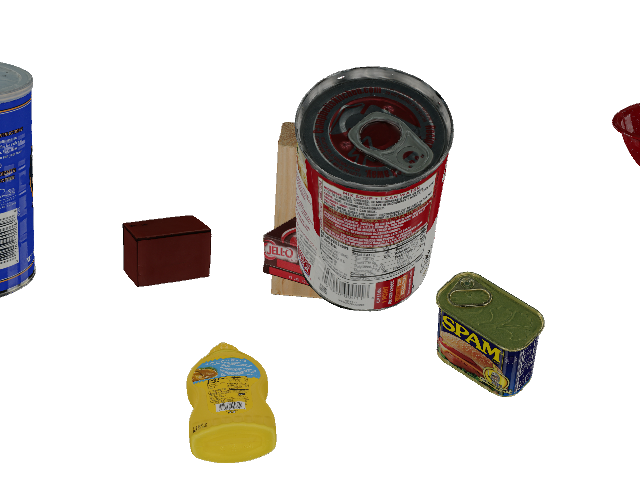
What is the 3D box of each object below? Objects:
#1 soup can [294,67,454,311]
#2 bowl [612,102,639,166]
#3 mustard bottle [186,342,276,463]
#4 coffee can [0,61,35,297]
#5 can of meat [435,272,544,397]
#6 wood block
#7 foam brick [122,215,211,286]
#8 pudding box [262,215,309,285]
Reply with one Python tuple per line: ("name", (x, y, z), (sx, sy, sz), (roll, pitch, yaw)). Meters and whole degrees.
("soup can", (0.022, -0.020, 0.493), (0.068, 0.068, 0.102), (0, -35, -1))
("bowl", (0.349, -0.086, 0.971), (0.162, 0.055, 0.162), (-5, 22, 2))
("mustard bottle", (-0.108, 0.179, 1.249), (0.096, 0.058, 0.191), (-5, 29, -6))
("coffee can", (-0.244, -0.042, 0.715), (0.103, 0.140, 0.103), (4, 22, -2))
("can of meat", (0.159, 0.092, 1.023), (0.102, 0.084, 0.057), (33, 57, 29))
("wood block", (-0.013, -0.039, 1.373), (0.090, 0.206, 0.091), (4, 26, 0))
("foam brick", (-0.154, 0.009, 1.070), (0.078, 0.051, 0.053), (-8, 21, -24))
("pudding box", (0.019, 0.003, 0.861), (0.090, 0.039, 0.113), (16, 25, 25))
